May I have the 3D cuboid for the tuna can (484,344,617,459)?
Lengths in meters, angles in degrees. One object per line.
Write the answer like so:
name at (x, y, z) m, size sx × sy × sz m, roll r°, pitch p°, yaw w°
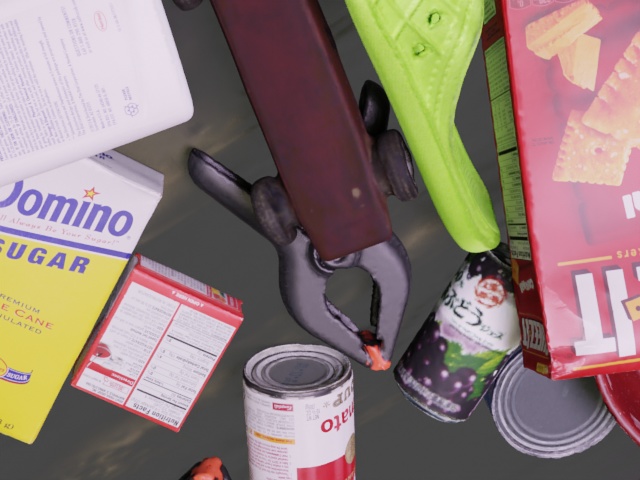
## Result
tuna can at (0.147, 0.093, 0.678) m, size 0.086 × 0.034 × 0.086 m, roll -2°, pitch 111°, yaw -5°

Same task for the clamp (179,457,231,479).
clamp at (-0.079, 0.246, 0.705) m, size 0.164 × 0.036 × 0.210 m, roll 17°, pitch 106°, yaw 2°

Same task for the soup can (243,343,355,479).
soup can at (-0.012, 0.123, 0.656) m, size 0.068 × 0.068 × 0.102 m, roll -3°, pitch 111°, yaw -4°

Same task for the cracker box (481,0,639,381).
cracker box at (0.182, -0.042, 0.573) m, size 0.164 × 0.072 × 0.214 m, roll -7°, pitch 90°, yaw 0°

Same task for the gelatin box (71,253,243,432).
gelatin box at (-0.099, 0.062, 0.645) m, size 0.073 × 0.030 × 0.089 m, roll 26°, pitch 106°, yaw -16°

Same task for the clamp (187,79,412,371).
clamp at (-0.004, 0.001, 0.627) m, size 0.120 × 0.039 × 0.171 m, roll -11°, pitch 105°, yaw 6°

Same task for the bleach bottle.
bleach bottle at (-0.194, -0.066, 0.512) m, size 0.250 × 0.068 × 0.102 m, roll -19°, pitch 107°, yaw -8°

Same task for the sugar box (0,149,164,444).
sugar box at (-0.169, 0.023, 0.614) m, size 0.093 × 0.048 × 0.176 m, roll 25°, pitch 108°, yaw -14°

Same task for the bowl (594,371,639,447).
bowl at (0.234, 0.056, 0.636) m, size 0.162 × 0.055 × 0.162 m, roll 0°, pitch 90°, yaw -1°
